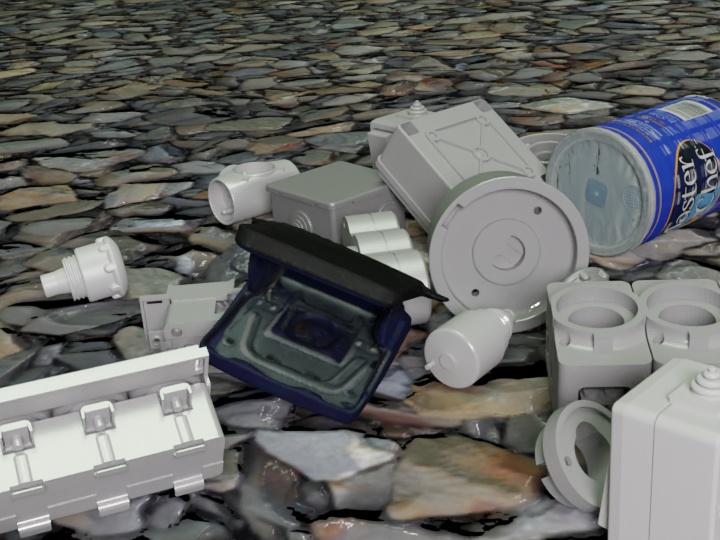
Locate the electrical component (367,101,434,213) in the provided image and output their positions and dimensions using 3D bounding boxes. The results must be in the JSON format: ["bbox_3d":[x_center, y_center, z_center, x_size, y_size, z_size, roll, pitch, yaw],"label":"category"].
[{"bbox_3d":[0.047,-0.103,0.969,0.061,0.096,0.062,-22,28,-37],"label":"electrical component"}]

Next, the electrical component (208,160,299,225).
[{"bbox_3d":[-0.107,-0.076,0.997,0.077,0.044,0.079,-20,27,-36],"label":"electrical component"}]

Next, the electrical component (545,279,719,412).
[{"bbox_3d":[0.185,0.046,0.612,0.150,0.061,0.089,-1,29,6],"label":"electrical component"}]

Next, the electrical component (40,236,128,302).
[{"bbox_3d":[-0.211,0.004,0.819,0.062,0.048,0.048,-17,25,-14],"label":"electrical component"}]

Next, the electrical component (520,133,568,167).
[{"bbox_3d":[0.169,-0.080,0.967,0.099,0.064,0.099,-5,35,4],"label":"electrical component"}]

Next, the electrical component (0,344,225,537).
[{"bbox_3d":[-0.136,0.089,0.561,0.121,0.078,0.063,-12,53,-19],"label":"electrical component"}]

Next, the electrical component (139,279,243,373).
[{"bbox_3d":[-0.105,0.039,0.718,0.081,0.042,0.063,-5,25,-2],"label":"electrical component"}]

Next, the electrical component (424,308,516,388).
[{"bbox_3d":[0.074,0.044,0.677,0.040,0.040,0.078,13,27,35],"label":"electrical component"}]

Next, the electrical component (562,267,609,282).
[{"bbox_3d":[0.155,0.032,0.694,0.048,0.048,0.062,-14,41,-24],"label":"electrical component"}]

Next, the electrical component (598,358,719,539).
[{"bbox_3d":[0.149,0.085,0.491,0.061,0.096,0.062,16,29,40],"label":"electrical component"}]

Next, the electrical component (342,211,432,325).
[{"bbox_3d":[0.000,0.000,0.781,0.074,0.052,0.138,-7,22,-8],"label":"electrical component"}]

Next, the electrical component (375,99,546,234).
[{"bbox_3d":[0.088,-0.078,0.888,0.109,0.056,0.108,-22,65,-38],"label":"electrical component"}]

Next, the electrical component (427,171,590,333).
[{"bbox_3d":[0.097,-0.017,0.742,0.108,0.108,0.060,-5,16,-3],"label":"electrical component"}]

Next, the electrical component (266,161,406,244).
[{"bbox_3d":[-0.019,-0.053,0.920,0.100,0.048,0.100,-22,28,-38],"label":"electrical component"}]
